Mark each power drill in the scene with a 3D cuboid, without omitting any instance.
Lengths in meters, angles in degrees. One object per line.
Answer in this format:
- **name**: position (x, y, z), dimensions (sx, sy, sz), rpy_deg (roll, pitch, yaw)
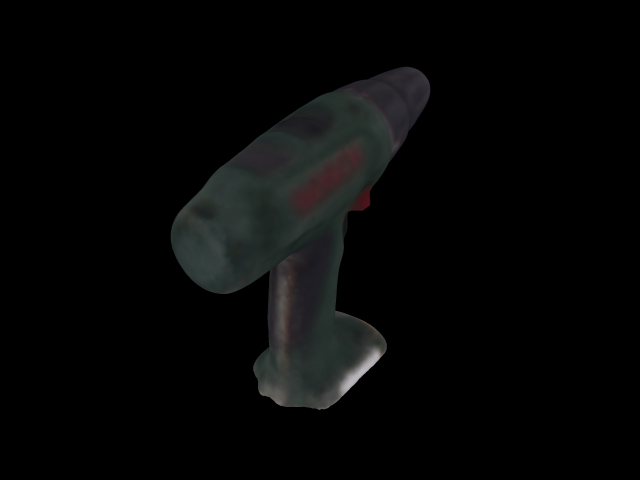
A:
- **power drill**: position (0.004, 0.001, 0.400), dimensions (0.075, 0.208, 0.230), rpy_deg (19, 34, 32)
